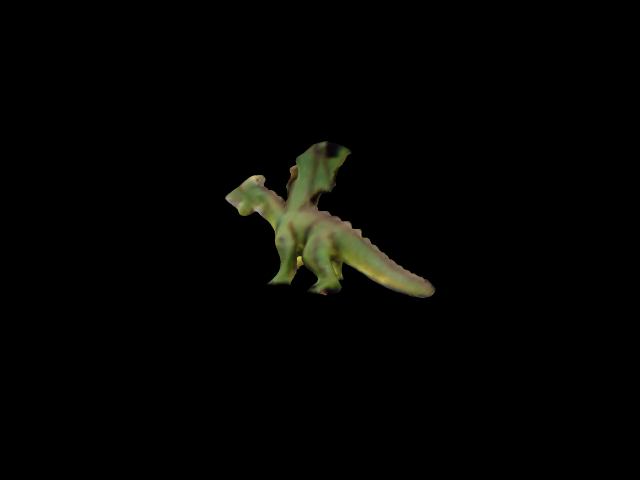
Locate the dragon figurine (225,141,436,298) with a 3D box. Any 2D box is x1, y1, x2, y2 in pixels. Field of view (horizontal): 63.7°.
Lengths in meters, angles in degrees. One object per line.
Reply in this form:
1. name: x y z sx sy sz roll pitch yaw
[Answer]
1. dragon figurine: 0.003 -0.043 0.850 0.410 0.242 0.122 3 4 34
